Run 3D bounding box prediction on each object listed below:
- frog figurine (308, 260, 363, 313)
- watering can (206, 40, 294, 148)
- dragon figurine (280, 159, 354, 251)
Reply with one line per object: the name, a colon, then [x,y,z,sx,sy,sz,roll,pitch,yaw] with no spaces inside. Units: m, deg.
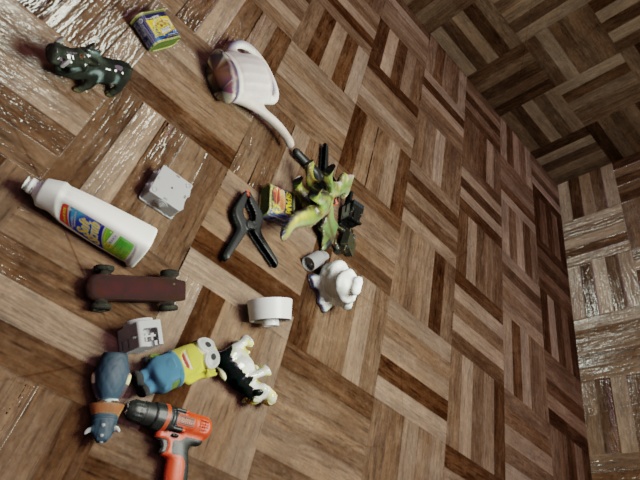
frog figurine: [0.063,0.118,1.395,0.122,0.157,0.140,13,61,-44]
watering can: [-0.195,-0.420,1.465,0.226,0.102,0.350,-13,78,-48]
dragon figurine: [0.004,-0.073,1.450,0.419,0.122,0.237,-62,141,-38]
